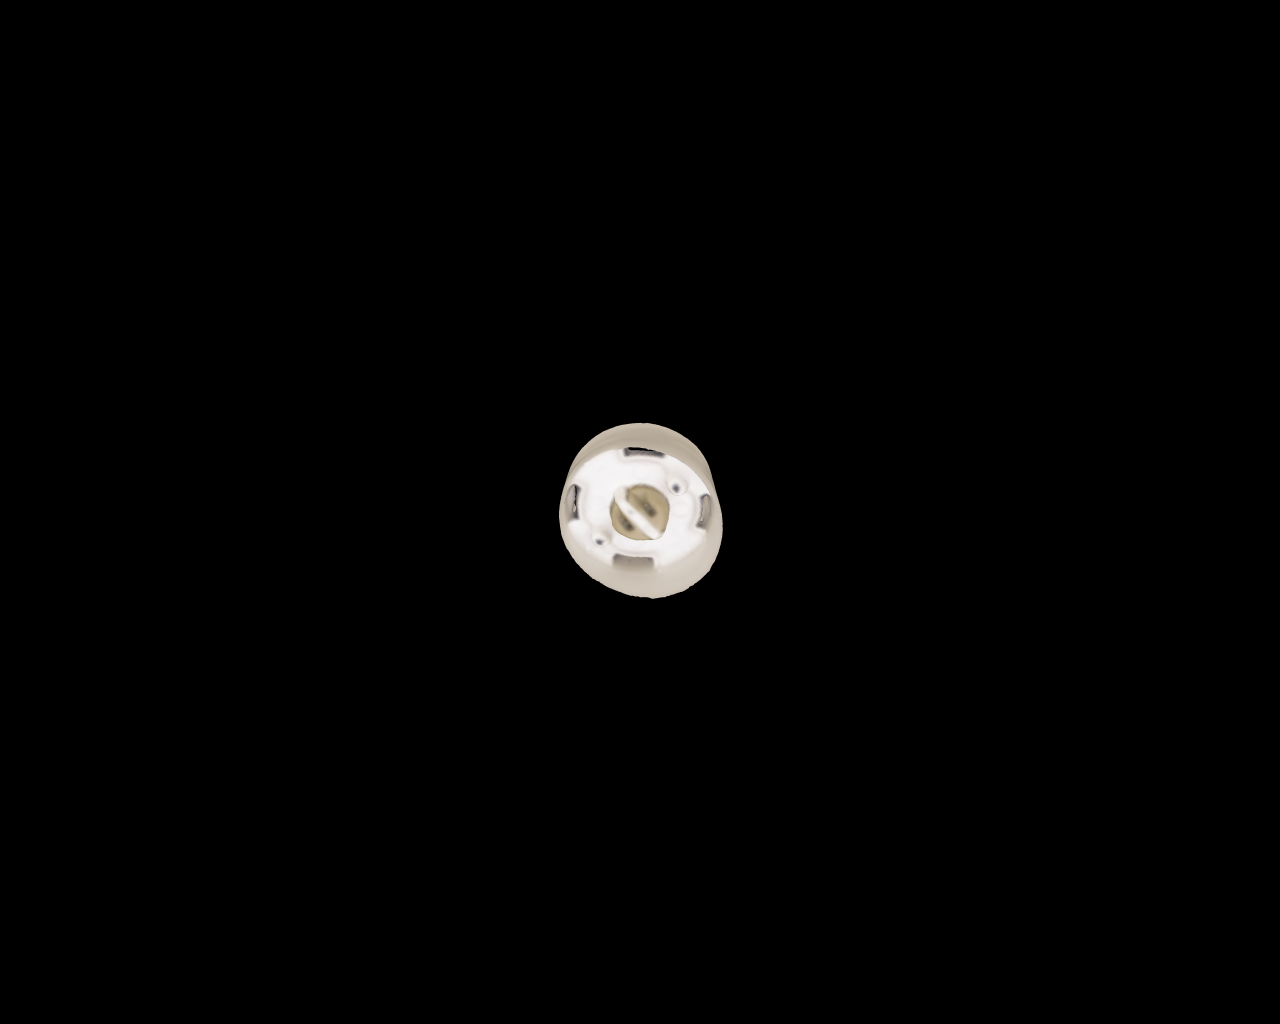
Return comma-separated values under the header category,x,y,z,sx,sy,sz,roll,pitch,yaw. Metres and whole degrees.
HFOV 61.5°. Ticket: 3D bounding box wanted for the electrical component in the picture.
category,x,y,z,sx,sy,sz,roll,pitch,yaw
electrical component,0.001,-0.003,0.650,0.099,0.099,0.064,0,34,0
